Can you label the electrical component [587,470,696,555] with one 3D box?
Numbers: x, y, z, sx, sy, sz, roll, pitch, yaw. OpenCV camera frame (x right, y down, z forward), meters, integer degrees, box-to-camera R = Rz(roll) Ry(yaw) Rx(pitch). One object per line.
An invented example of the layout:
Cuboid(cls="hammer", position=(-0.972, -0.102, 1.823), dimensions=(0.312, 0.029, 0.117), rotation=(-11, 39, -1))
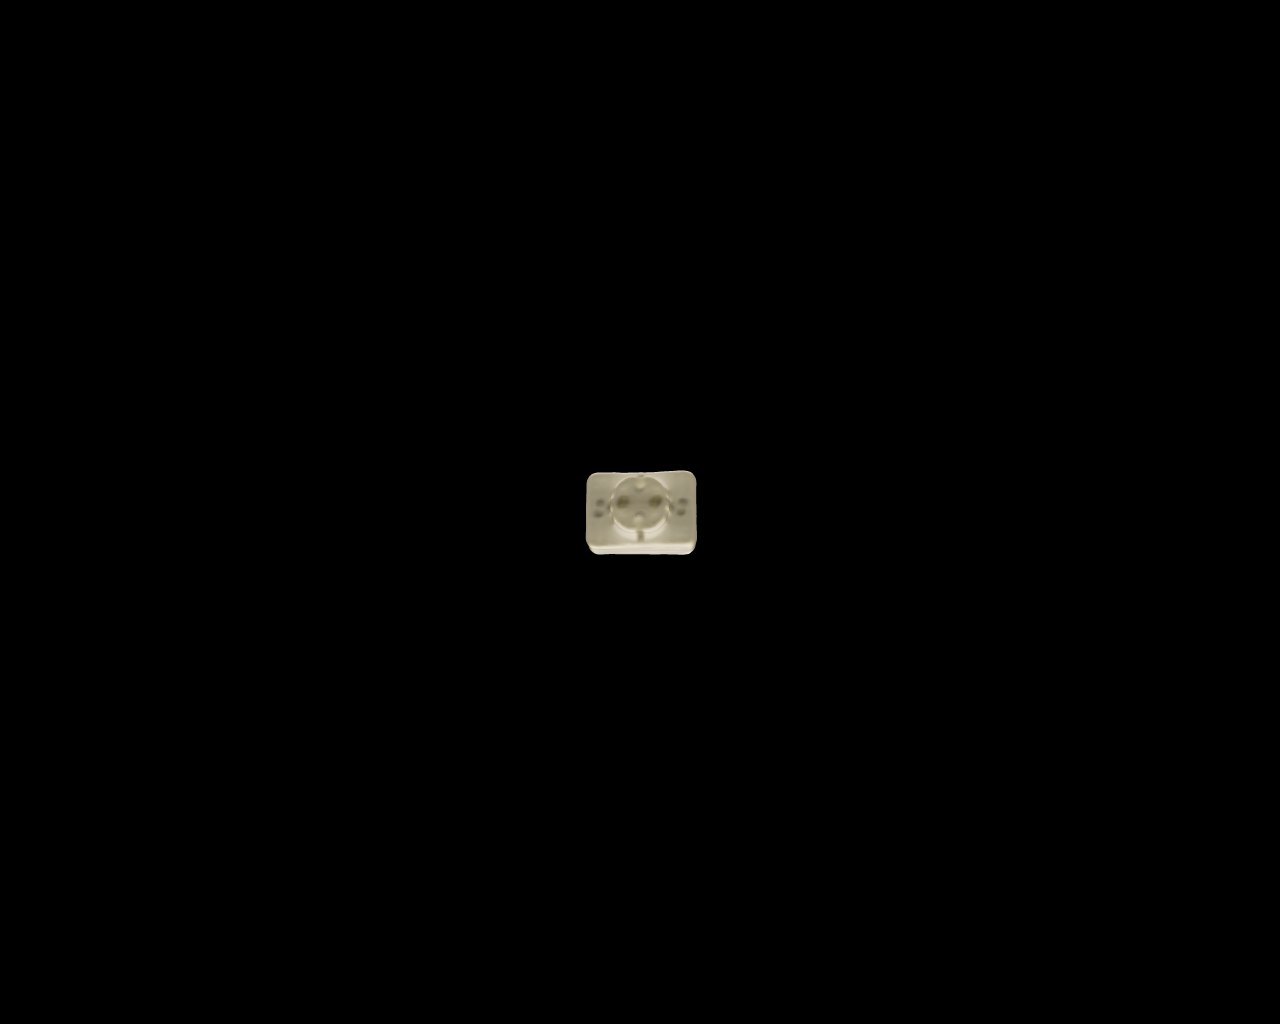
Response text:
Cuboid(cls="electrical component", position=(0.001, -0.003, 0.650), dimensions=(0.066, 0.047, 0.076), rotation=(0, -11, 2))
